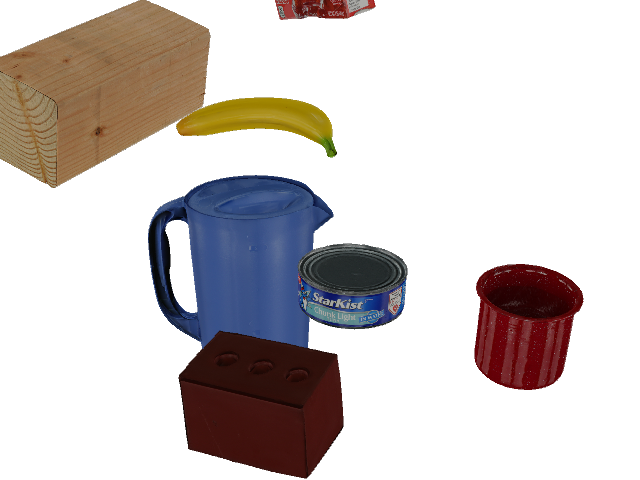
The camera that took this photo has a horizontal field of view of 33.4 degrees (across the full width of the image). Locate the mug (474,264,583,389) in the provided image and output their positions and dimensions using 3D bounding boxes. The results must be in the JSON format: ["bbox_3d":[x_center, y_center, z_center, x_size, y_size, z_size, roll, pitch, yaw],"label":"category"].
[{"bbox_3d":[0.181,0.073,0.963,0.093,0.081,0.117,0,30,-4],"label":"mug"}]

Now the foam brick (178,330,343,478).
[{"bbox_3d":[-0.032,0.092,0.602,0.078,0.051,0.053,9,29,21],"label":"foam brick"}]

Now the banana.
[{"bbox_3d":[-0.068,-0.139,1.241,0.198,0.037,0.069,8,41,17],"label":"banana"}]

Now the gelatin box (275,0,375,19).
[{"bbox_3d":[-0.006,-0.196,0.757,0.030,0.073,0.089,-28,24,-29],"label":"gelatin box"}]

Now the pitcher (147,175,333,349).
[{"bbox_3d":[-0.081,0.061,1.115,0.149,0.243,0.144,20,29,41],"label":"pitcher"}]

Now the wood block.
[{"bbox_3d":[-0.203,-0.142,0.991,0.090,0.091,0.205,28,39,21],"label":"wood block"}]

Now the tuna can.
[{"bbox_3d":[0.024,0.035,0.836,0.086,0.034,0.086,1,25,-1],"label":"tuna can"}]
